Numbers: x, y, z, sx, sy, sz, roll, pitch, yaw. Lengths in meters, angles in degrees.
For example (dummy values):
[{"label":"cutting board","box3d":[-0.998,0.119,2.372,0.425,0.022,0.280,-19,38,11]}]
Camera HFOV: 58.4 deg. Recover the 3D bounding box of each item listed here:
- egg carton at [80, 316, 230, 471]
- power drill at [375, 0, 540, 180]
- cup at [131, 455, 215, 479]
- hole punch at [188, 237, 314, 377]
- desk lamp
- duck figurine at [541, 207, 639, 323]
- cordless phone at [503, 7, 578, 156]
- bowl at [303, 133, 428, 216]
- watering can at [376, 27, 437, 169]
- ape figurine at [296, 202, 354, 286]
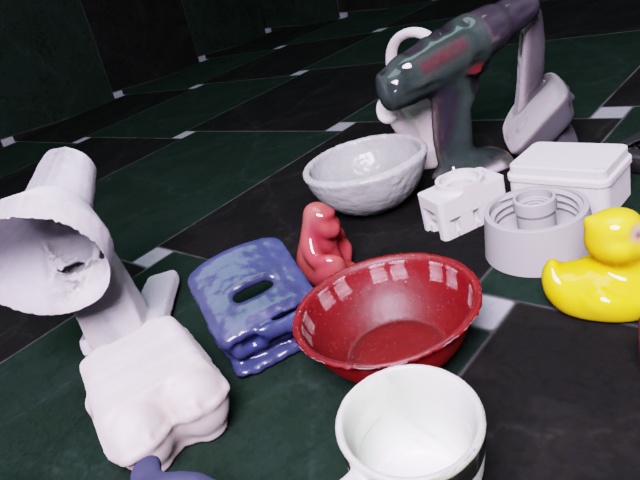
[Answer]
[{"label":"egg carton","box3d":[-0.144,0.128,0.492,0.107,0.069,0.149,-28,28,-22]},{"label":"power drill","box3d":[0.192,-0.188,0.751,0.230,0.209,0.075,-21,27,-8]},{"label":"cup","box3d":[-0.078,0.185,0.314,0.092,0.095,0.117,-23,27,-12]},{"label":"hole punch","box3d":[-0.058,0.059,0.550,0.109,0.091,0.100,-26,28,-17]},{"label":"desk lamp","box3d":[-0.246,0.021,0.597,0.118,0.214,0.203,-16,26,2]},{"label":"duck figurine","box3d":[0.236,0.014,0.470,0.104,0.086,0.077,-5,29,23]},{"label":"cordless phone","box3d":[0.288,-0.215,0.773,0.094,0.185,0.147,-10,27,13]},{"label":"bowl","box3d":[0.065,-0.078,0.764,0.167,0.075,0.167,-13,26,7]},{"label":"watering can","box3d":[0.146,-0.206,0.829,0.100,0.194,0.173,-6,28,21]},{"label":"ape figurine","box3d":[0.006,0.002,0.622,0.076,0.092,0.078,-1,31,30]}]
